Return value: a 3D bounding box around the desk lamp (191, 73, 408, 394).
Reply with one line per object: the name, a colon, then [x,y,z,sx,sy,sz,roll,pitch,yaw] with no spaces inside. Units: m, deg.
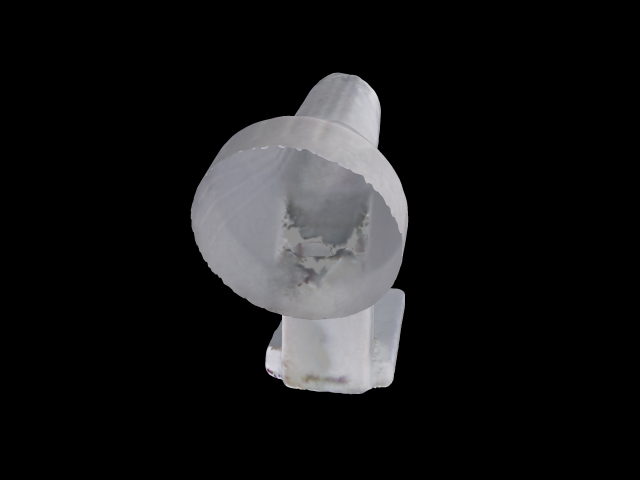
desk lamp: [0.004,0.001,0.400,0.117,0.214,0.203,5,25,11]
